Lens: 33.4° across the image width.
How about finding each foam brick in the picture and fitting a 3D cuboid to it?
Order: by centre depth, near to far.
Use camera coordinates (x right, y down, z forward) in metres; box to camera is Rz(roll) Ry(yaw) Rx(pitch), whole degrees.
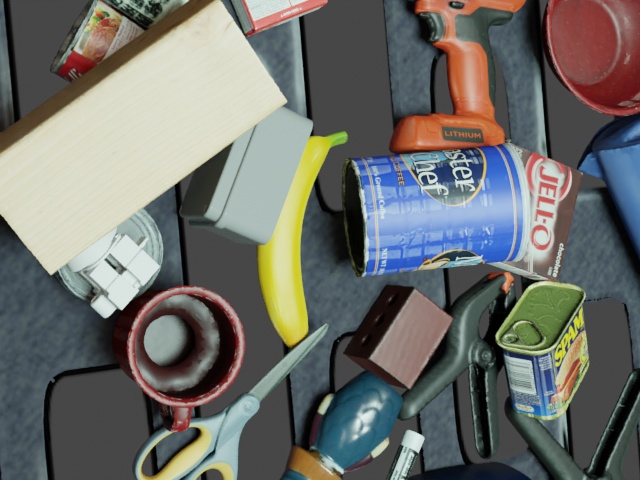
[{"bbox_3d":[0.070,0.085,0.942,0.051,0.053,0.078,39,75,-19],"label":"foam brick"}]

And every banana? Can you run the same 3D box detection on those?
[{"bbox_3d":[-0.022,-0.007,0.911,0.069,0.037,0.198,15,84,-23],"label":"banana"}]

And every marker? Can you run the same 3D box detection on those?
[{"bbox_3d":[0.062,0.228,0.950,0.020,0.020,0.121,32,71,-20],"label":"marker"}]

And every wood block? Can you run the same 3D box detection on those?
[{"bbox_3d":[-0.141,-0.080,0.770,0.206,0.090,0.090,-37,111,-7],"label":"wood block"}]

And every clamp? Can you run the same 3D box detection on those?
[{"bbox_3d":[0.147,0.115,0.985,0.120,0.039,0.171,40,73,-32],"label":"clamp"},{"bbox_3d":[0.269,0.230,1.037,0.164,0.036,0.210,-15,96,-20],"label":"clamp"}]

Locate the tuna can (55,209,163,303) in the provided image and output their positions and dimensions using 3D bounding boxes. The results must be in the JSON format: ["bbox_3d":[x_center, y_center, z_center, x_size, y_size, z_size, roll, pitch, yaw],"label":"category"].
[{"bbox_3d":[-0.170,0.009,0.848,0.086,0.034,0.086,0,90,-23],"label":"tuna can"}]

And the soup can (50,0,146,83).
[{"bbox_3d":[-0.150,-0.135,0.839,0.102,0.069,0.068,30,79,-21],"label":"soup can"}]

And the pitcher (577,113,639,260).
[{"bbox_3d":[0.371,-0.016,1.028,0.144,0.149,0.243,-32,106,-26],"label":"pitcher"}]

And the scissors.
[{"bbox_3d":[-0.059,0.159,0.897,0.201,0.016,0.096,-29,106,-14],"label":"scissors"}]

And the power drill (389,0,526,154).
[{"bbox_3d":[0.103,-0.170,0.954,0.184,0.057,0.187,3,89,-23],"label":"power drill"}]

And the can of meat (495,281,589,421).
[{"bbox_3d":[0.206,0.101,0.975,0.102,0.058,0.084,-47,133,-42],"label":"can of meat"}]

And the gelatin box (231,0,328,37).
[{"bbox_3d":[-0.045,-0.228,0.905,0.073,0.030,0.089,-26,98,-21],"label":"gelatin box"}]

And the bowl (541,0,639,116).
[{"bbox_3d":[0.270,-0.197,1.027,0.161,0.055,0.162,0,90,-24],"label":"bowl"}]

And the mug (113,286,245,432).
[{"bbox_3d":[-0.116,0.093,0.846,0.093,0.082,0.117,-4,91,-24],"label":"mug"}]

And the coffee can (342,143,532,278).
[{"bbox_3d":[0.096,-0.025,0.908,0.140,0.103,0.103,-6,92,-7],"label":"coffee can"}]

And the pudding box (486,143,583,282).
[{"bbox_3d":[0.191,-0.025,1.002,0.090,0.039,0.113,18,83,-22],"label":"pudding box"}]
